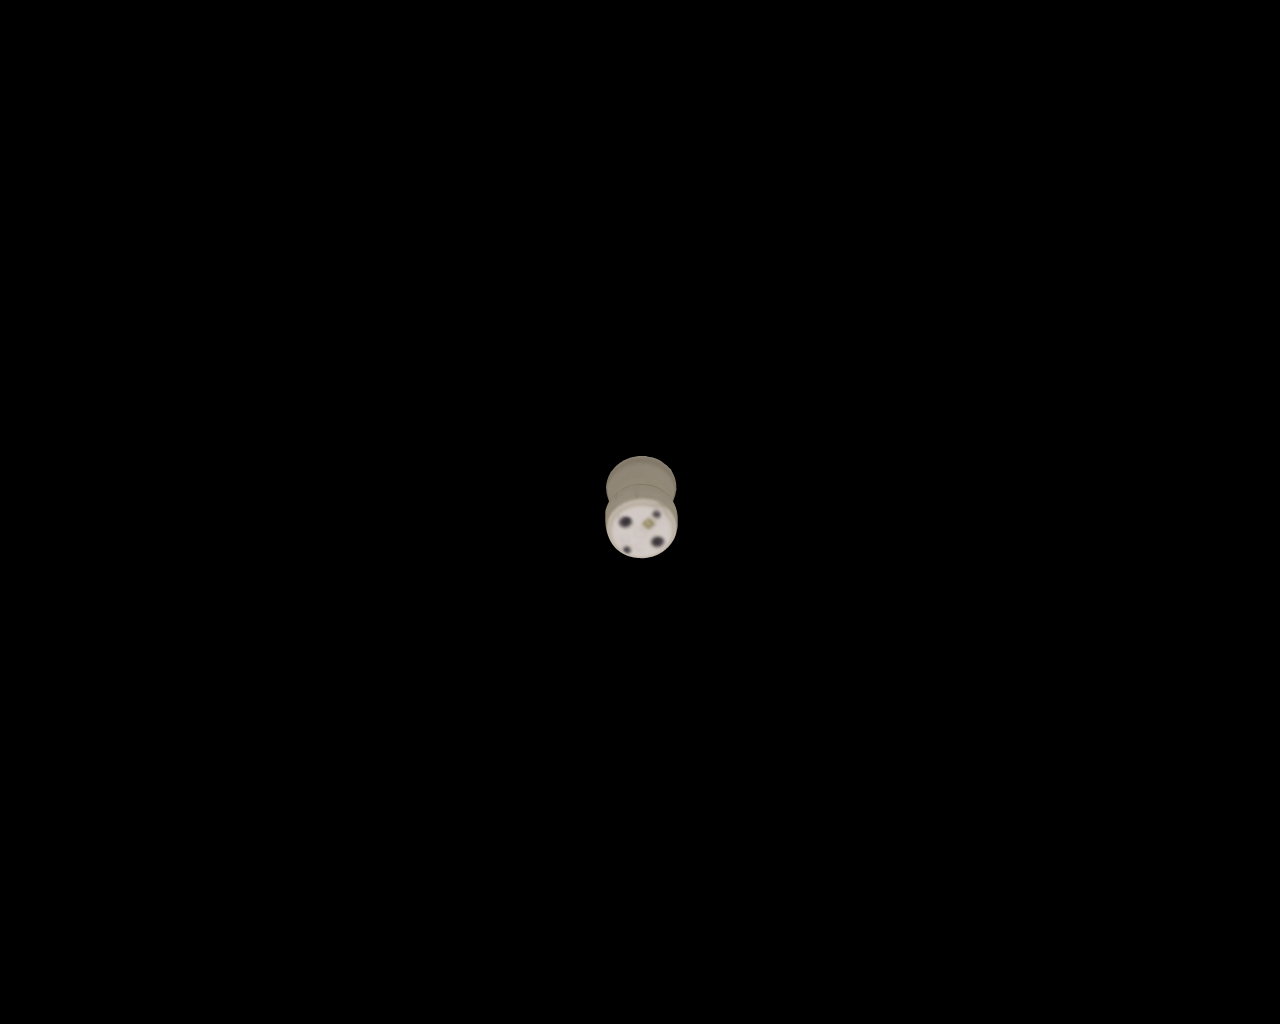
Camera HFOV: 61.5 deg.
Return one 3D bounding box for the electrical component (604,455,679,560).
[{"bbox_3d":[0.001,-0.003,0.650,0.045,0.044,0.055,0,31,0],"label":"electrical component"}]
